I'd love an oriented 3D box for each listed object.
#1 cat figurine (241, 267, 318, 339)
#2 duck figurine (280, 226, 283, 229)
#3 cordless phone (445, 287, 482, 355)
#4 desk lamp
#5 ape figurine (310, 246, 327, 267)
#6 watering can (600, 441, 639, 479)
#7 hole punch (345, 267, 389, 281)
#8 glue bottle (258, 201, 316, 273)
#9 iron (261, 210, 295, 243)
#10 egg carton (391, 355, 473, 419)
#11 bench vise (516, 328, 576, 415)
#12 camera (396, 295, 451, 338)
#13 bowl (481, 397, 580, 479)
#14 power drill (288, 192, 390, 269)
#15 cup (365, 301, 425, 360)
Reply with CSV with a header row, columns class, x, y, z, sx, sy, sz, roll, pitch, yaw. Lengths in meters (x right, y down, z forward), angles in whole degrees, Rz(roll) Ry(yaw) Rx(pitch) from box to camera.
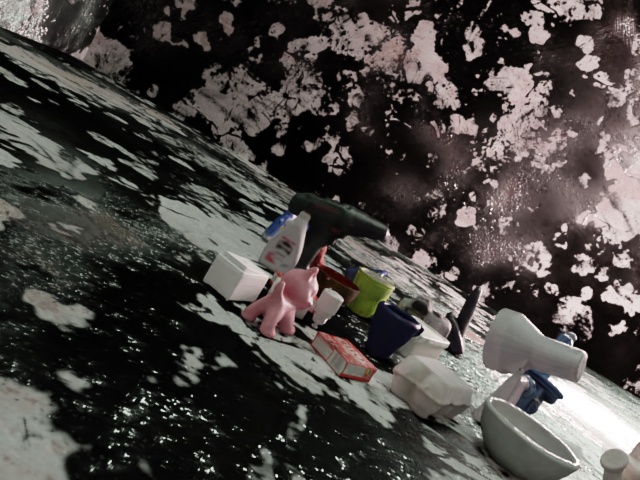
class,x,y,z,sx,sy,sz,roll,pitch,yaw
cat figurine,-0.048,0.086,0.897,0.067,0.117,0.128,34,8,20
duck figurine,-0.073,0.000,1.439,0.105,0.086,0.077,24,11,-43
cordless phone,0.387,0.207,1.532,0.094,0.185,0.148,33,8,10
desk lamp,0.376,0.260,1.061,0.202,0.213,0.118,37,10,36
ape figurine,-0.017,0.042,1.368,0.077,0.092,0.076,33,8,15
watering can,0.494,0.375,0.874,0.174,0.194,0.100,24,11,-41
hole punch,0.119,0.099,1.527,0.101,0.091,0.109,33,8,15
glue bottle,-0.059,-0.009,1.231,0.078,0.173,0.037,31,8,-1
iron,-0.064,-0.049,1.570,0.118,0.141,0.259,34,8,18
egg carton,0.187,0.247,0.959,0.107,0.069,0.151,38,10,38
bench vise,0.476,0.292,1.219,0.121,0.219,0.208,34,8,17
camera,0.256,0.193,1.430,0.143,0.101,0.137,33,8,10
bowl,0.320,0.332,0.918,0.167,0.074,0.167,31,8,-4
power drill,0.012,0.005,1.286,0.229,0.208,0.076,32,8,5
cup,0.139,0.181,1.092,0.118,0.095,0.091,26,9,-33
